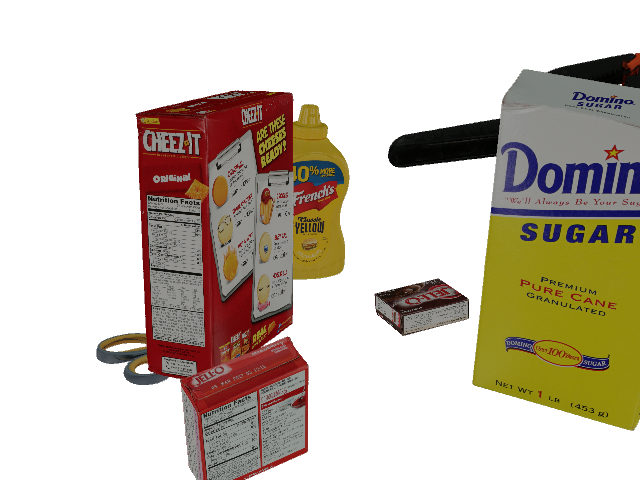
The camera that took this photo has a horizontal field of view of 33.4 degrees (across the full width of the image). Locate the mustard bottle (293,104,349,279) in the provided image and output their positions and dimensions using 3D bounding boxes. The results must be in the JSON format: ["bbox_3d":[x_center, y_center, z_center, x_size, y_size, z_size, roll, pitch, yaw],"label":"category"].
[{"bbox_3d":[-0.017,-0.054,1.177,0.096,0.192,0.058,-2,18,-16],"label":"mustard bottle"}]

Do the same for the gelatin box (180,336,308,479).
[{"bbox_3d":[-0.045,0.107,0.650,0.073,0.089,0.030,-20,47,-21],"label":"gelatin box"}]

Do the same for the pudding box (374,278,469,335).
[{"bbox_3d":[0.149,0.097,1.567,0.113,0.039,0.090,-14,22,-19],"label":"pudding box"}]

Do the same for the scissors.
[{"bbox_3d":[-0.140,0.119,1.160,0.201,0.016,0.096,-4,28,-23],"label":"scissors"}]

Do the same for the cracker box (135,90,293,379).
[{"bbox_3d":[-0.084,-0.010,0.891,0.072,0.214,0.164,5,15,21],"label":"cracker box"}]

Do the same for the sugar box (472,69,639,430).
[{"bbox_3d":[0.132,0.008,0.544,0.093,0.176,0.048,13,37,21],"label":"sugar box"}]

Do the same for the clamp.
[{"bbox_3d":[0.179,-0.068,0.788,0.209,0.165,0.036,-32,-32,-18],"label":"clamp"}]
